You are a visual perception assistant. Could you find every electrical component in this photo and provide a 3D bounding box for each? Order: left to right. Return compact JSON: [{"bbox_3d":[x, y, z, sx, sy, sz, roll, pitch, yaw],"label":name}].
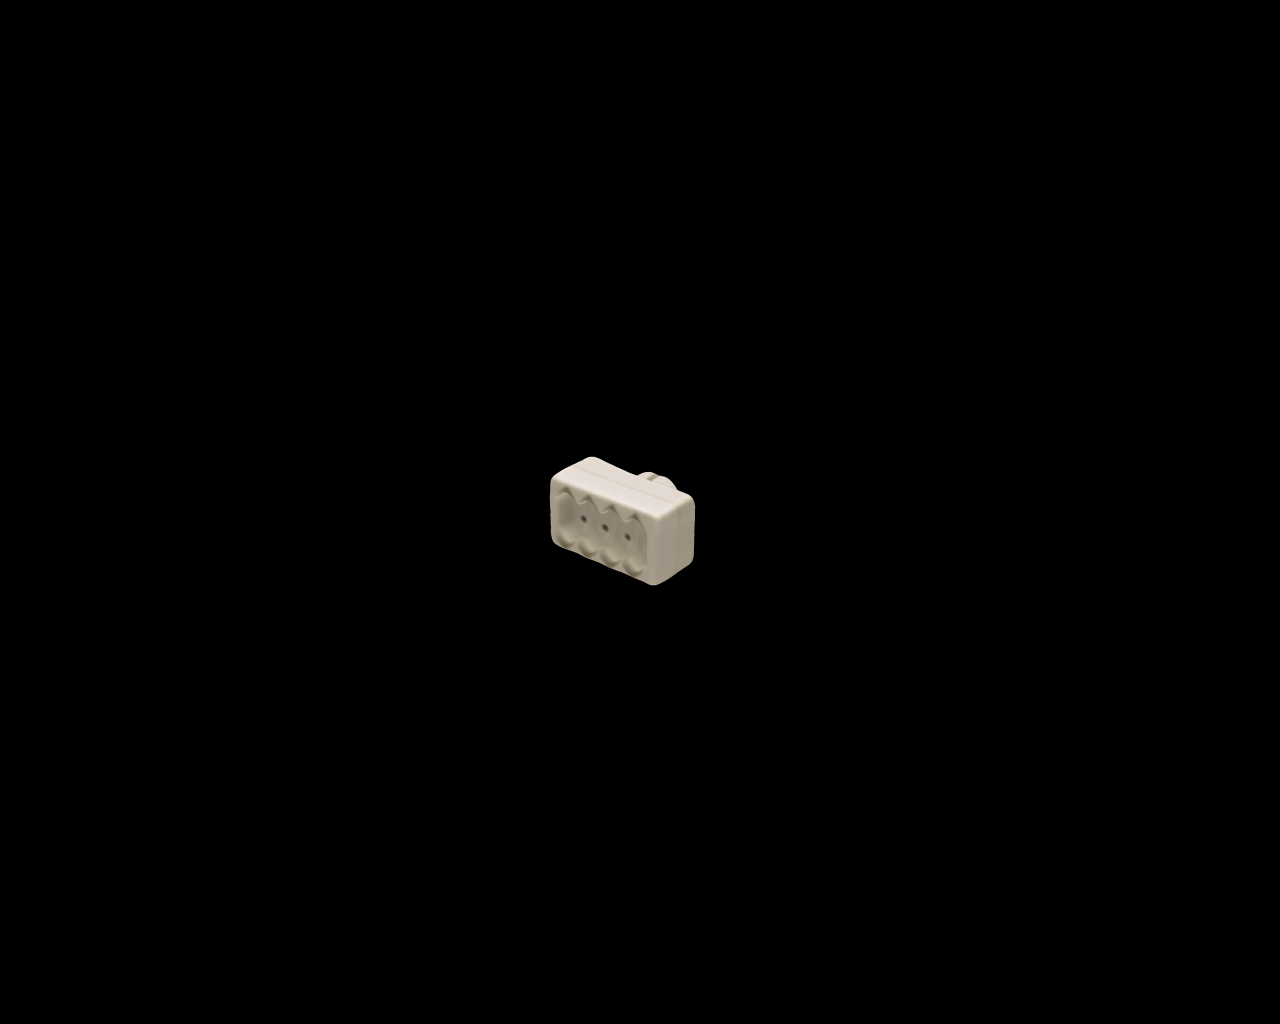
[{"bbox_3d":[0.001,-0.003,0.650,0.083,0.047,0.076,22,37,34],"label":"electrical component"}]
